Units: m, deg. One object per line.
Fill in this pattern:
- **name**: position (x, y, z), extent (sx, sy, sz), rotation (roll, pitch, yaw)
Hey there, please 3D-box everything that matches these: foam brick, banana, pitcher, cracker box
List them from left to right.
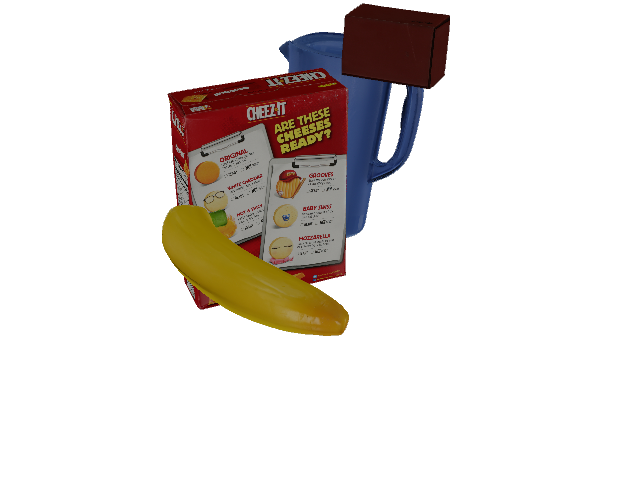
- **banana**: position (-0.056, 0.012, 0.679), extent (0.069, 0.037, 0.198), rotation (-10, 27, -25)
- **cracker box**: position (-0.059, -0.052, 1.059), extent (0.164, 0.214, 0.072), rotation (-13, 32, -19)
- **pitcher**: position (0.026, -0.126, 1.316), extent (0.144, 0.243, 0.149), rotation (-4, 25, -22)
- **foam brick**: position (0.061, -0.160, 0.875), extent (0.078, 0.051, 0.053), rotation (12, 26, 17)
